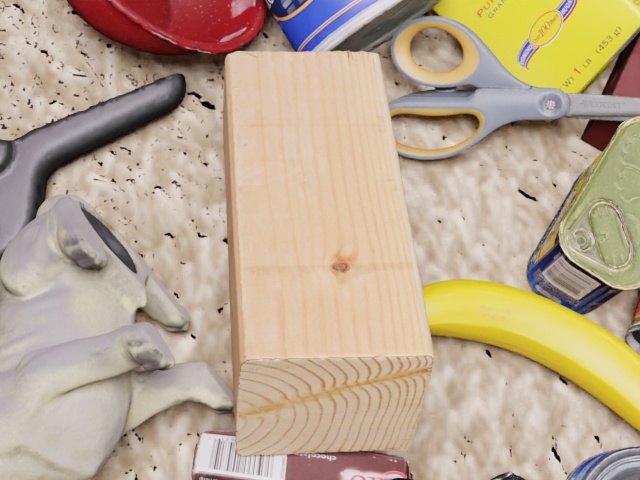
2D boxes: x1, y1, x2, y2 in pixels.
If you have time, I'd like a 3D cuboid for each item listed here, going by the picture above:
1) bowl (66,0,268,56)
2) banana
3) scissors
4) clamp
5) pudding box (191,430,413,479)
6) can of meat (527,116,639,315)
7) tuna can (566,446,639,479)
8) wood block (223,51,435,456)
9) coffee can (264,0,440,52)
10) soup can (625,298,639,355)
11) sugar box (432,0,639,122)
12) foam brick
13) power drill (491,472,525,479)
[{"bbox_3d":[-0.109,-0.169,0.641,0.161,0.055,0.162,27,47,-34],"label":"bowl"},{"bbox_3d":[0.129,0.065,0.624,0.198,0.037,0.069,19,62,-1],"label":"banana"},{"bbox_3d":[0.128,-0.099,0.639,0.202,0.016,0.096,-10,98,16],"label":"scissors"},{"bbox_3d":[-0.185,-0.049,0.631,0.164,0.036,0.210,20,75,-1],"label":"clamp"},{"bbox_3d":[-0.014,0.150,0.562,0.113,0.090,0.039,10,31,-1],"label":"pudding box"},{"bbox_3d":[0.170,-0.010,0.628,0.057,0.084,0.102,33,73,4],"label":"can of meat"},{"bbox_3d":[0.180,0.161,0.605,0.086,0.034,0.086,1,73,-5],"label":"tuna can"},{"bbox_3d":[-0.004,0.000,0.570,0.090,0.090,0.206,-1,51,-6],"label":"wood block"},{"bbox_3d":[0.000,-0.185,0.642,0.102,0.103,0.140,-31,89,-13],"label":"coffee can"},{"bbox_3d":[0.231,0.025,0.633,0.068,0.068,0.102,26,72,2],"label":"soup can"},{"bbox_3d":[0.114,-0.168,0.664,0.176,0.093,0.048,45,37,7],"label":"sugar box"},{"bbox_3d":[0.208,-0.092,0.673,0.051,0.053,0.078,27,72,3],"label":"foam brick"},{"bbox_3d":[0.083,0.224,0.526,0.187,0.057,0.184,-12,72,-40],"label":"power drill"}]
